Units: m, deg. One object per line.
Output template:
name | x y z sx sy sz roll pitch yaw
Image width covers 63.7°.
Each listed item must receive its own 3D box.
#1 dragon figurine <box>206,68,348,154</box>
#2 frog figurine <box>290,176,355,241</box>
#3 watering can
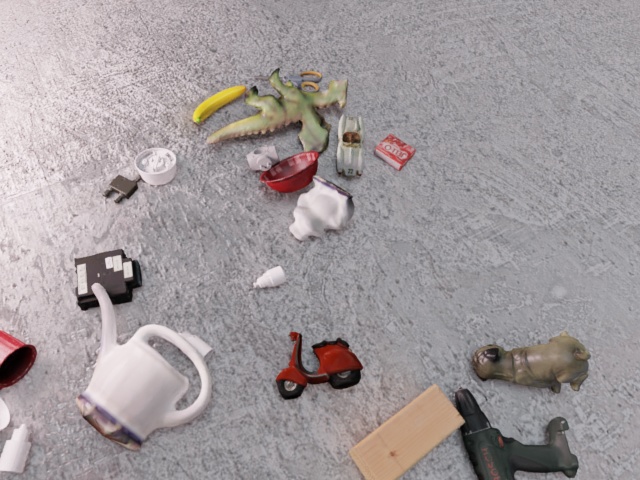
dragon figurine | -0.081 -0.320 1.397 0.244 0.120 0.415 42 73 8
frog figurine | 0.004 -0.064 1.265 0.137 0.123 0.158 30 98 2
watering can | -0.383 0.255 1.019 0.349 0.102 0.228 35 64 10
